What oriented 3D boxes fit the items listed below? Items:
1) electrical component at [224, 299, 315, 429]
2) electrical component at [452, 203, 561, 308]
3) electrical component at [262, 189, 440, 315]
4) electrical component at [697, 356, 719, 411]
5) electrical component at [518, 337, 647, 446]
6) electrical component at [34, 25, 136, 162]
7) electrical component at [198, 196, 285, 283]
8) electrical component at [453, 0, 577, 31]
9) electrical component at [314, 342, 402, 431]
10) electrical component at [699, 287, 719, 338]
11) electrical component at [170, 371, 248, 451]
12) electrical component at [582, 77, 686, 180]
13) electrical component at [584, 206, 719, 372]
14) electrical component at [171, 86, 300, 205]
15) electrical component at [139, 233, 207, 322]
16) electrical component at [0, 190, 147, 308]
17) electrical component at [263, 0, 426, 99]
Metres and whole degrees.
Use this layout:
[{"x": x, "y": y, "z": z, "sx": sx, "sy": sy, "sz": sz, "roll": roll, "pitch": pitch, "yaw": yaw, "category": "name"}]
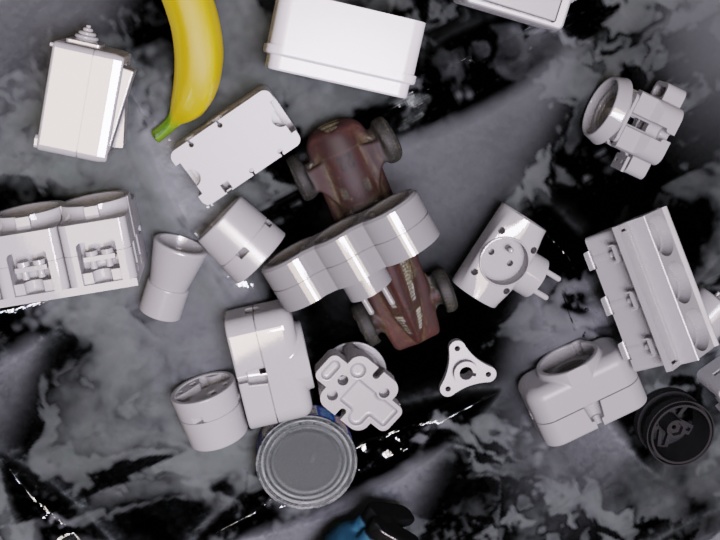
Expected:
[{"x": -0.072, "y": 0.076, "z": 0.885, "sx": 0.059, "sy": 0.053, "sz": 0.095, "roll": -13, "pitch": 106, "yaw": -3, "category": "electrical component"}, {"x": 0.130, "y": -0.003, "z": 0.893, "sx": 0.079, "sy": 0.044, "sz": 0.077, "roll": 30, "pitch": 99, "yaw": -13, "category": "electrical component"}, {"x": 0.000, "y": 0.000, "z": 0.826, "sx": 0.138, "sy": 0.052, "sz": 0.073, "roll": -25, "pitch": 105, "yaw": 19, "category": "electrical component"}, {"x": 0.352, "y": 0.092, "z": 0.938, "sx": 0.089, "sy": 0.055, "sz": 0.050, "roll": -35, "pitch": 106, "yaw": 3, "category": "electrical component"}, {"x": 0.188, "y": 0.100, "z": 0.922, "sx": 0.095, "sy": 0.053, "sz": 0.059, "roll": -26, "pitch": 106, "yaw": 0, "category": "electrical component"}, {"x": -0.203, "y": -0.134, "z": 0.811, "sx": 0.061, "sy": 0.061, "sz": 0.096, "roll": 11, "pitch": 103, "yaw": -9, "category": "electrical component"}, {"x": -0.095, "y": -0.025, "z": 0.857, "sx": 0.047, "sy": 0.055, "sz": 0.055, "roll": 44, "pitch": 96, "yaw": -11, "category": "electrical component"}, {"x": 0.128, "y": -0.223, "z": 0.827, "sx": 0.096, "sy": 0.061, "sz": 0.061, "roll": 14, "pitch": 102, "yaw": -10, "category": "electrical component"}, {"x": -0.004, "y": 0.093, "z": 0.896, "sx": 0.078, "sy": 0.057, "sz": 0.058, "roll": 40, "pitch": 97, "yaw": -14, "category": "electrical component"}, {"x": 0.287, "y": 0.051, "z": 0.928, "sx": 0.040, "sy": 0.040, "sz": 0.078, "roll": 41, "pitch": 97, "yaw": -14, "category": "electrical component"}, {"x": -0.123, "y": 0.117, "z": 0.891, "sx": 0.055, "sy": 0.055, "sz": 0.047, "roll": -17, "pitch": 109, "yaw": -2, "category": "electrical component"}, {"x": 0.217, "y": -0.120, "z": 0.867, "sx": 0.057, "sy": 0.058, "sz": 0.078, "roll": 22, "pitch": 101, "yaw": -14, "category": "electrical component"}, {"x": 0.237, "y": 0.018, "z": 0.883, "sx": 0.063, "sy": 0.079, "sz": 0.121, "roll": -21, "pitch": 89, "yaw": 42, "category": "electrical component"}, {"x": -0.097, "y": -0.099, "z": 0.836, "sx": 0.089, "sy": 0.055, "sz": 0.050, "roll": -34, "pitch": 106, "yaw": 3, "category": "electrical component"}, {"x": -0.153, "y": 0.008, "z": 0.866, "sx": 0.044, "sy": 0.044, "sz": 0.065, "roll": 17, "pitch": 107, "yaw": -11, "category": "electrical component"}, {"x": -0.246, "y": -0.017, "z": 0.822, "sx": 0.150, "sy": 0.089, "sz": 0.061, "roll": -9, "pitch": 105, "yaw": -4, "category": "electrical component"}, {"x": -0.014, "y": -0.170, "z": 0.816, "sx": 0.113, "sy": 0.078, "sz": 0.057, "roll": 11, "pitch": 100, "yaw": -9, "category": "electrical component"}]
